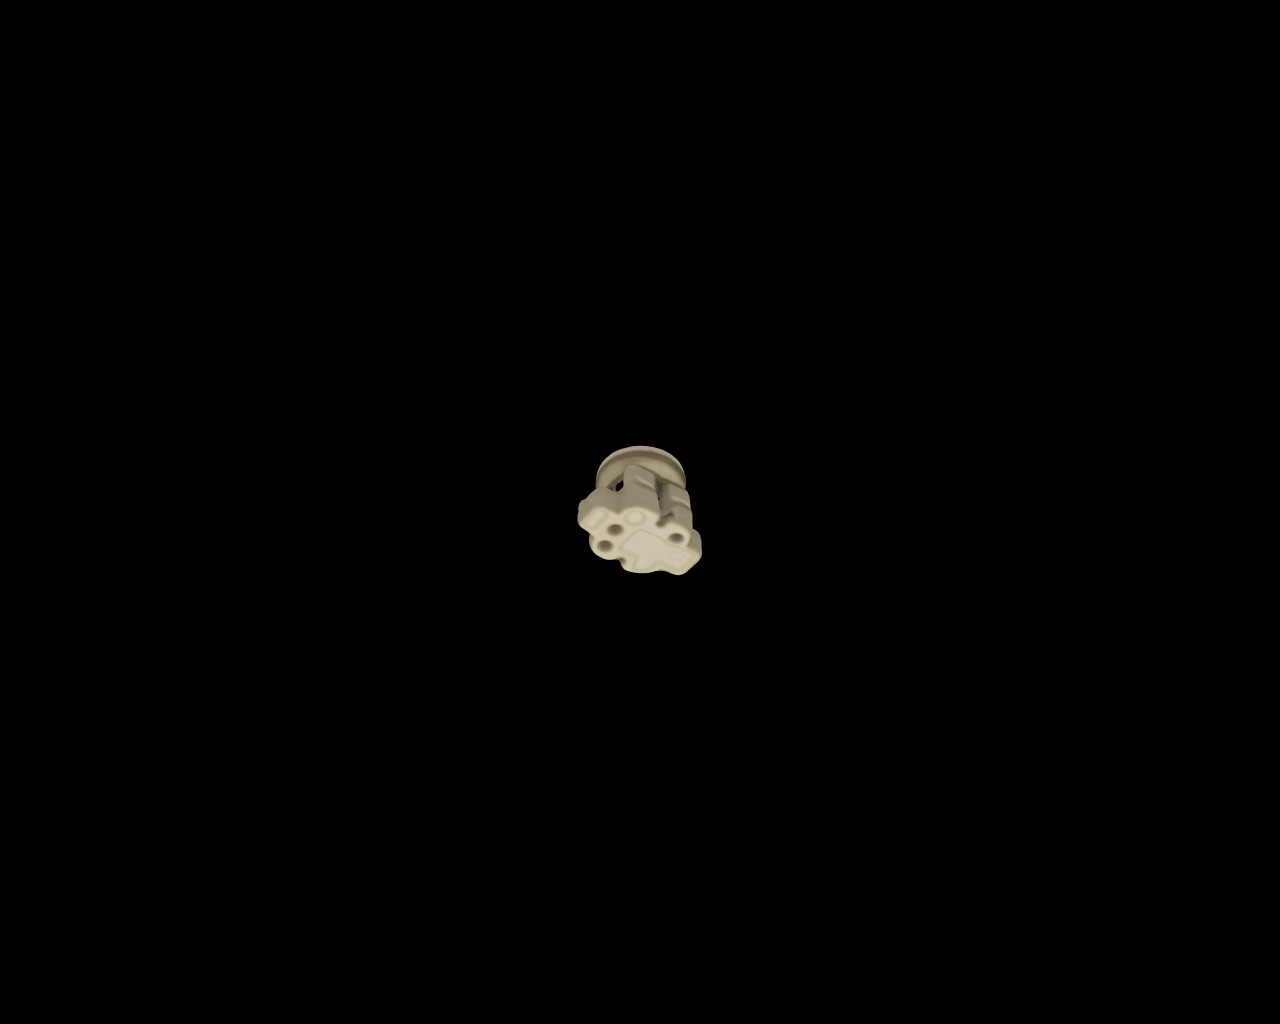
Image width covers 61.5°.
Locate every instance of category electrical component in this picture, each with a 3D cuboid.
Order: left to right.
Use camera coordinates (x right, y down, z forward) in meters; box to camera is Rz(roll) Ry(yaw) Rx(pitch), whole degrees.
[{"bbox_3d":[0.001,-0.003,0.650,0.078,0.057,0.058,26,-49,-25],"label":"electrical component"}]
